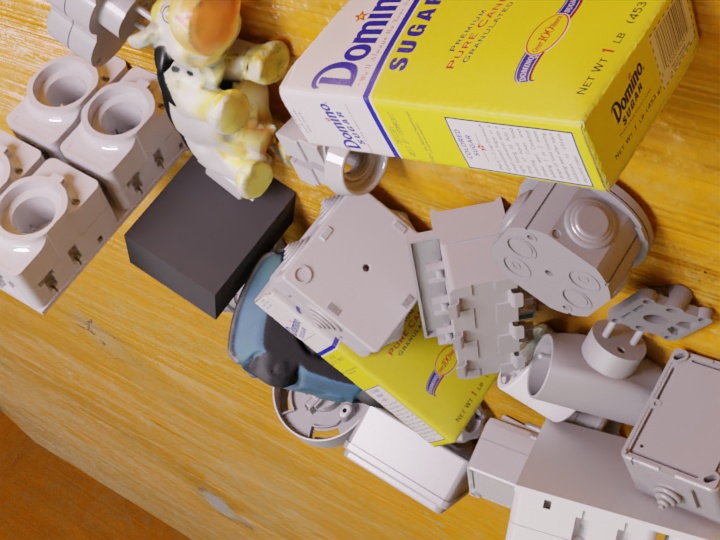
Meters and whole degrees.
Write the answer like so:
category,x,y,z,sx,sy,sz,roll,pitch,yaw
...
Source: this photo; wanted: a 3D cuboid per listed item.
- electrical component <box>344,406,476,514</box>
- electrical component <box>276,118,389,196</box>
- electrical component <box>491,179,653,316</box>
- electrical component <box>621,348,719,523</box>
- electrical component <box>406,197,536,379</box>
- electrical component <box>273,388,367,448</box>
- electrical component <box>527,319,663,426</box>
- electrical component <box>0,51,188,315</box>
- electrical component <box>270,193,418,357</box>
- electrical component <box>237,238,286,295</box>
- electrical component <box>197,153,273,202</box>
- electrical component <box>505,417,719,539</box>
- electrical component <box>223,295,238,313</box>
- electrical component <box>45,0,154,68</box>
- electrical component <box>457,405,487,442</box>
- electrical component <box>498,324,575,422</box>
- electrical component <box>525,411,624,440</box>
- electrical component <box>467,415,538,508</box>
category,x,y,z,sx,sy,sz,roll,pitch,yaw
electrical component,0.053,0.168,0.994,0.109,0.056,0.109,29,-176,16
electrical component,-0.015,-0.075,0.683,0.055,0.048,0.066,28,157,38
electrical component,0.117,-0.017,0.600,0.080,0.051,0.080,30,156,15
electrical component,0.206,0.108,0.657,0.062,0.096,0.061,18,155,36
electrical component,0.077,0.017,0.691,0.079,0.063,0.121,-11,147,3
electrical component,-0.032,0.117,1.020,0.099,0.099,0.064,27,162,20
electrical component,0.158,0.059,0.688,0.077,0.043,0.079,16,127,-7
electrical component,-0.220,-0.075,0.790,0.105,0.186,0.060,27,156,21
electrical component,0.000,0.000,0.740,0.100,0.099,0.048,39,170,-7
electrical component,-0.107,-0.020,0.917,0.076,0.047,0.083,21,153,31
electrical component,-0.100,-0.086,0.789,0.078,0.040,0.040,38,157,-4
electrical component,0.198,0.168,0.703,0.186,0.105,0.060,13,111,17
electrical component,-0.119,0.025,1.040,0.061,0.035,0.035,6,143,47
electrical component,-0.157,-0.172,0.685,0.074,0.052,0.138,36,157,1
electrical component,0.077,0.126,0.946,0.062,0.043,0.043,9,145,49
electrical component,0.132,0.073,0.752,0.047,0.055,0.055,36,158,-8
electrical component,0.162,0.138,0.836,0.074,0.052,0.138,21,153,32
electrical component,0.147,0.173,0.923,0.096,0.061,0.061,19,153,19
